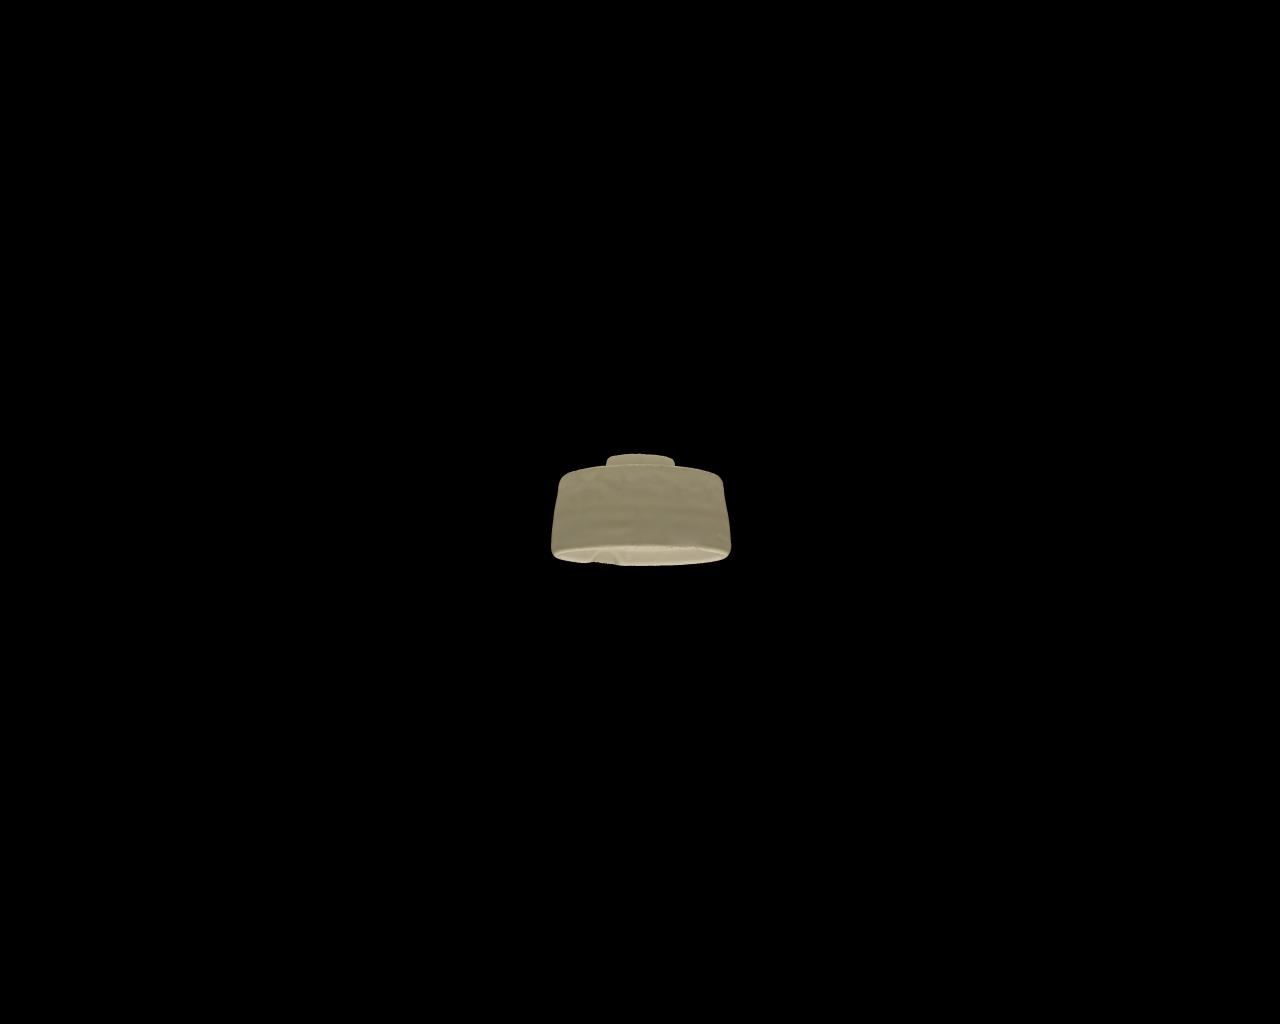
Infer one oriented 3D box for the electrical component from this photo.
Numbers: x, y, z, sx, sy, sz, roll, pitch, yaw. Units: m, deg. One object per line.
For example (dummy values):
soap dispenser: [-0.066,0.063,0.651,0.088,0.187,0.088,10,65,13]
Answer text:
electrical component: [0.001,-0.003,0.650,0.108,0.060,0.108,0,-9,0]
